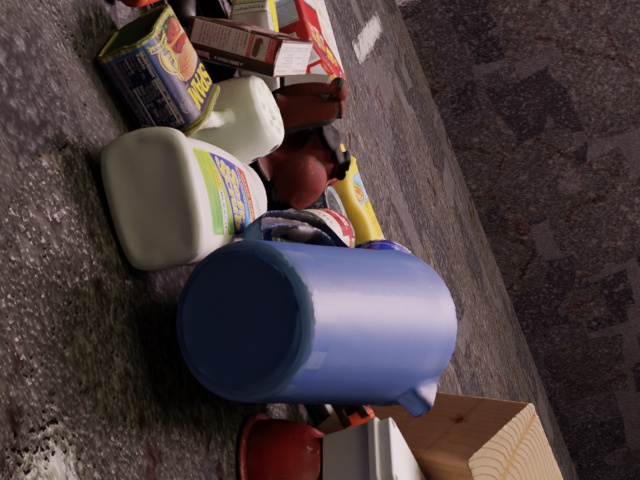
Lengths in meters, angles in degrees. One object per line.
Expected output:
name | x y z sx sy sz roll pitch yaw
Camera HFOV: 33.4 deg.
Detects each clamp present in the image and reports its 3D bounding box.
clamp | 0.009 0.113 1.001 0.164 0.036 0.210 59 0 -42
clamp | -0.128 -0.276 1.016 0.120 0.039 0.171 8 72 -81

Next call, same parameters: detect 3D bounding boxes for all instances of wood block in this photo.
wood block | 0.099 0.196 0.957 0.090 0.207 0.090 -33 108 -33

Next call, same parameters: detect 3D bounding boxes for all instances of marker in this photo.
marker | 0.011 0.184 1.038 0.020 0.020 0.121 -75 143 -66

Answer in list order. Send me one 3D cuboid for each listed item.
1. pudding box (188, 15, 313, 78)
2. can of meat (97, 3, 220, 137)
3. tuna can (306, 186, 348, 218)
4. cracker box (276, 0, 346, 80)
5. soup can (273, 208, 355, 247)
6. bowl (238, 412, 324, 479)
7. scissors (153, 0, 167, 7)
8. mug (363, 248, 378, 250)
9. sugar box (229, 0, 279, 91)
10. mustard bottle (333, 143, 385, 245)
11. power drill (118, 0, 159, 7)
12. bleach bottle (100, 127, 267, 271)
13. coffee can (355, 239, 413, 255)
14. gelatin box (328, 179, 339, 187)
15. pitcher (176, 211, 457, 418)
pudding box | -0.064 -0.179 0.989 0.113 0.090 0.039 -39 144 -72
can of meat | -0.129 -0.132 0.856 0.084 0.057 0.102 61 16 -24
tuna can | 0.008 -0.024 1.270 0.086 0.034 0.086 -20 90 -76
cracker box | -0.041 -0.302 1.381 0.164 0.072 0.214 39 33 -66
soup can | -0.007 0.001 1.110 0.102 0.068 0.068 -10 81 -75
bowl | -0.007 0.211 0.862 0.162 0.055 0.162 -20 90 -76
scissors | -0.167 -0.273 0.978 0.201 0.016 0.096 55 21 -46
mug | 0.055 0.061 1.087 0.081 0.117 0.093 122 -27 -80
sugar box | -0.067 -0.221 1.144 0.176 0.048 0.093 -100 -178 -64
mustard bottle | 0.037 -0.046 1.356 0.096 0.058 0.191 -55 125 -75
power drill | -0.135 -0.307 0.926 0.184 0.057 0.187 -34 101 -43
bleach bottle | -0.091 -0.036 0.855 0.250 0.068 0.102 -23 101 -78
coffee can | 0.064 0.071 1.216 0.140 0.103 0.103 -72 140 -68
gelatin box | -0.016 -0.110 1.239 0.073 0.030 0.089 13 52 -37
pitcher | -0.004 0.055 0.804 0.242 0.149 0.145 12 91 -62
